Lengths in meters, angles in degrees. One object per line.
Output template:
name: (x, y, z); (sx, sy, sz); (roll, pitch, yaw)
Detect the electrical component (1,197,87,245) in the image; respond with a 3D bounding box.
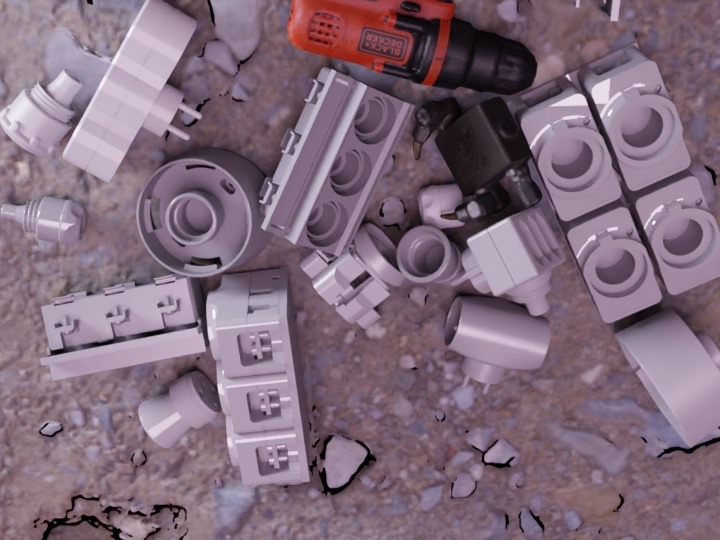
electrical component: (-0.243, -0.040, 0.823); (0.061, 0.035, 0.035); (10, 114, -5)

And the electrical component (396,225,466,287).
electrical component: (0.061, -0.008, 0.837); (0.044, 0.065, 0.044); (-4, 80, 25)

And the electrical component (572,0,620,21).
electrical component: (0.166, -0.220, 0.756); (0.064, 0.042, 0.081); (1, 114, -2)

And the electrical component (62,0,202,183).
electrical component: (-0.152, -0.121, 0.779); (0.074, 0.052, 0.138); (29, 110, -16)

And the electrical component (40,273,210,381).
electrical component: (-0.183, 0.042, 0.847); (0.121, 0.078, 0.063); (-11, 93, 2)

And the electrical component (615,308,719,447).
electrical component: (0.262, 0.081, 0.869); (0.060, 0.108, 0.108); (-33, 113, 5)

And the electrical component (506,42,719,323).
electrical component: (0.199, -0.062, 0.822); (0.105, 0.060, 0.186); (-24, 114, 8)

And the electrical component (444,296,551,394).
electrical component: (0.106, 0.067, 0.885); (0.077, 0.044, 0.079); (14, 113, -9)

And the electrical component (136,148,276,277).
electrical component: (-0.118, -0.043, 0.823); (0.099, 0.064, 0.099); (2, 103, 10)

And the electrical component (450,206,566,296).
electrical component: (0.102, -0.007, 0.803); (0.077, 0.066, 0.047); (-29, 86, 31)

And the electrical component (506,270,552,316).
electrical component: (0.133, 0.007, 0.860); (0.043, 0.043, 0.062); (-24, 115, 8)

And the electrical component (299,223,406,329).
electrical component: (0.000, 0.000, 0.842); (0.057, 0.058, 0.078); (-39, 111, 17)

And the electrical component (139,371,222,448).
electrical component: (-0.149, 0.115, 0.894); (0.055, 0.045, 0.045); (-34, 112, 12)

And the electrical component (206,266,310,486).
electrical component: (-0.080, 0.085, 0.859); (0.062, 0.089, 0.150); (-6, 115, 0)

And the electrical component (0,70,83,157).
electrical component: (-0.228, -0.117, 0.783); (0.048, 0.048, 0.062); (39, 100, -19)

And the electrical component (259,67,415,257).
electrical component: (-0.022, -0.080, 0.783); (0.079, 0.063, 0.121); (15, 105, -41)

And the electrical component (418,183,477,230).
electrical component: (0.078, -0.051, 0.835); (0.061, 0.035, 0.035); (-8, 115, -2)
